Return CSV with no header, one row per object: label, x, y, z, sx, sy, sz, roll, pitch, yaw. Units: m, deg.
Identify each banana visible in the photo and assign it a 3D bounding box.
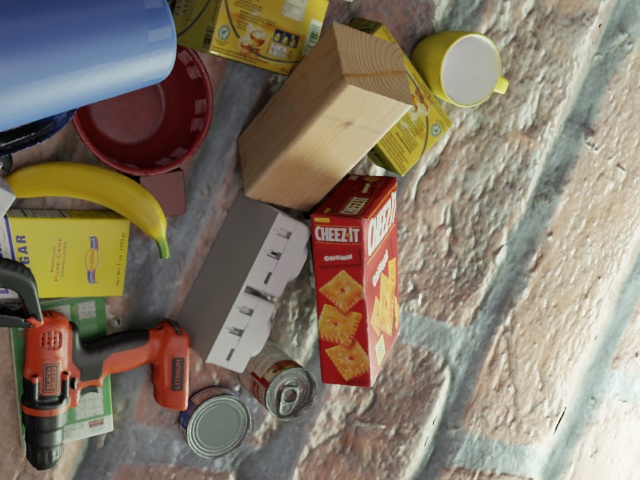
banana,-0.240,-0.045,1.112,0.198,0.037,0.069,22,94,4

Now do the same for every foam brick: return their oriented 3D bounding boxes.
foam brick,-0.185,-0.057,1.171,0.052,0.078,0.051,-10,110,-26

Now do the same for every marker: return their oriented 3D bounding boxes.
marker,-0.009,0.002,1.323,0.020,0.020,0.121,-16,114,-24

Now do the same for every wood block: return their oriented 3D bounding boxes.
wood block,0.001,-0.129,1.176,0.090,0.090,0.206,13,141,-31

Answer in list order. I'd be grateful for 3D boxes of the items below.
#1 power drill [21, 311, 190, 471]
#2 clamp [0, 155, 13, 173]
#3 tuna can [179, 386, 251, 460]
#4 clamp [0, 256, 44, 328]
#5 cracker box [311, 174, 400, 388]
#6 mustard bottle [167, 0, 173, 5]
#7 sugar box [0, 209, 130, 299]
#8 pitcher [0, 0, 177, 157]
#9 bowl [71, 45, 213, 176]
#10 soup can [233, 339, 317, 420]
power drill,-0.243,0.165,1.207,0.187,0.057,0.184,-3,108,-29
clamp,-0.407,-0.139,1.045,0.164,0.036,0.210,-21,119,-22
tuna can,-0.131,0.226,1.322,0.086,0.034,0.086,-9,111,-26
clamp,-0.355,0.044,1.083,0.120,0.039,0.171,-30,128,6
cracker box,0.049,0.045,1.285,0.072,0.164,0.214,4,111,16
mustard bottle,-0.178,-0.287,1.107,0.191,0.058,0.096,-38,134,-12
sugar box,-0.299,0.015,1.151,0.175,0.048,0.093,-1,108,-30
pitcher,-0.261,-0.167,0.993,0.242,0.149,0.145,-20,95,-34
bowl,-0.197,-0.148,1.134,0.161,0.055,0.162,0,91,-29
soup can,-0.057,0.168,1.303,0.068,0.102,0.068,-10,111,-26
